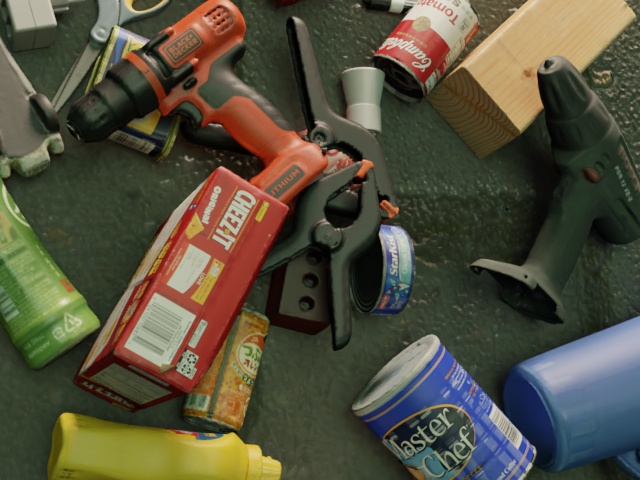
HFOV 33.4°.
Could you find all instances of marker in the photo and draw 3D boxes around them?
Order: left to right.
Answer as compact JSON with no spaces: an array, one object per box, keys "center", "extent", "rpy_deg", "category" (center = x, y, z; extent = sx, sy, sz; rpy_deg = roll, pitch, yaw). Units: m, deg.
[{"center":[0.102,-0.244,1.120],"extent":[0.121,0.020,0.020],"rpy_deg":[4,75,-18],"category":"marker"}]

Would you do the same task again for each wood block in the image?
[{"center":[0.220,-0.191,1.110],"extent":[0.205,0.090,0.091],"rpy_deg":[-43,94,-23],"category":"wood block"}]

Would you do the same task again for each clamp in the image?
[{"center":[-0.006,0.001,0.951],"extent":[0.120,0.039,0.171],"rpy_deg":[22,73,-8],"category":"clamp"},{"center":[-0.003,-0.101,1.002],"extent":[0.210,0.036,0.164],"rpy_deg":[37,73,-5],"category":"clamp"}]

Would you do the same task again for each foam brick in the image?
[{"center":[-0.016,0.042,0.988],"extent":[0.053,0.051,0.078],"rpy_deg":[13,73,-15],"category":"foam brick"}]

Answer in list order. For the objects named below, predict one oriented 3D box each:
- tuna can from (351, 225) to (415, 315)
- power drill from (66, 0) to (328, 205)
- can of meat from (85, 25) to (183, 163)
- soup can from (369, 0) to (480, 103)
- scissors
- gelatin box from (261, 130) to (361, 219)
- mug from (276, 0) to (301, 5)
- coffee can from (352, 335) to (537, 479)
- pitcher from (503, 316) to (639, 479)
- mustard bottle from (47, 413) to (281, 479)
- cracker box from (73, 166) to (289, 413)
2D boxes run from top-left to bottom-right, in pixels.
[{"center":[0.057,0.028,0.999],"extent":[0.033,0.086,0.086],"rpy_deg":[3,75,-20],"category":"tuna can"},{"center":[-0.098,-0.094,0.925],"extent":[0.184,0.057,0.187],"rpy_deg":[-41,95,-16],"category":"power drill"},{"center":[-0.166,-0.134,0.971],"extent":[0.083,0.058,0.102],"rpy_deg":[21,74,-19],"category":"can of meat"},{"center":[0.106,-0.198,1.075],"extent":[0.068,0.069,0.102],"rpy_deg":[40,76,-6],"category":"soup can"},{"center":[-0.216,-0.210,1.002],"extent":[0.096,0.016,0.201],"rpy_deg":[44,67,-4],"category":"scissors"},{"center":[-0.005,-0.070,1.032],"extent":[0.089,0.030,0.073],"rpy_deg":[-23,85,-23],"category":"gelatin box"},{"center":[-0.018,-0.288,1.060],"extent":[0.081,0.093,0.117],"rpy_deg":[62,30,-2],"category":"mug"},{"center":[0.112,0.172,0.972],"extent":[0.102,0.103,0.140],"rpy_deg":[-43,93,-23],"category":"coffee can"},{"center":[0.309,0.151,1.037],"extent":[0.242,0.145,0.149],"rpy_deg":[-15,43,-18],"category":"pitcher"},{"center":[-0.125,0.184,0.889],"extent":[0.191,0.096,0.058],"rpy_deg":[10,73,-17],"category":"mustard bottle"},{"center":[-0.117,0.049,0.863],"extent":[0.072,0.214,0.164],"rpy_deg":[31,69,-11],"category":"cracker box"}]
